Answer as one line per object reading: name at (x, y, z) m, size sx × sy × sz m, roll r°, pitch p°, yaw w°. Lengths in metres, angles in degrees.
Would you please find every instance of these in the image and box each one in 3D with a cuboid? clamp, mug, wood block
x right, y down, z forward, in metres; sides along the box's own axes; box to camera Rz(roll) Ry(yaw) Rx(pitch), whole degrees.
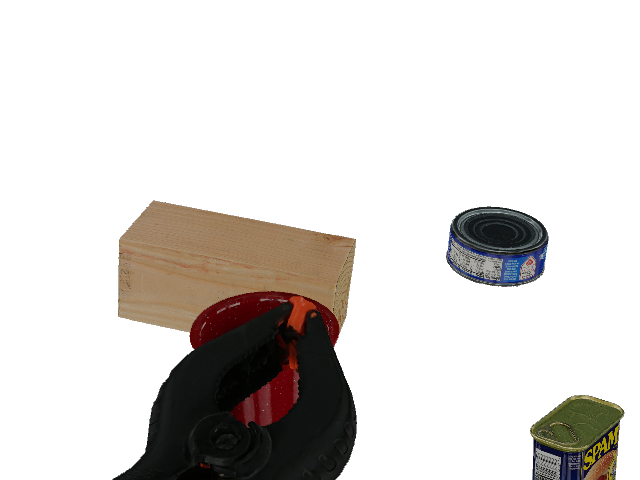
clamp at (-0.027, 0.091, 0.387) m, size 0.120 × 0.039 × 0.171 m, roll 24°, pitch 49°, yaw 17°
mug at (-0.039, 0.095, 0.670) m, size 0.093 × 0.081 × 0.117 m, roll 12°, pitch 31°, yaw 23°
wood block at (-0.079, 0.037, 1.016) m, size 0.206 × 0.090 × 0.090 m, roll 11°, pitch 28°, yaw 9°

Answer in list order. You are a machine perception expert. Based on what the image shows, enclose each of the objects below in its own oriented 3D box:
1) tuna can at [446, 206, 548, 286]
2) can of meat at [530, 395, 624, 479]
tuna can at (0.153, 0.004, 0.925) m, size 0.086 × 0.034 × 0.086 m, roll 2°, pitch 29°, yaw -1°
can of meat at (0.239, 0.205, 0.999) m, size 0.058 × 0.084 × 0.101 m, roll 14°, pitch 25°, yaw 38°
